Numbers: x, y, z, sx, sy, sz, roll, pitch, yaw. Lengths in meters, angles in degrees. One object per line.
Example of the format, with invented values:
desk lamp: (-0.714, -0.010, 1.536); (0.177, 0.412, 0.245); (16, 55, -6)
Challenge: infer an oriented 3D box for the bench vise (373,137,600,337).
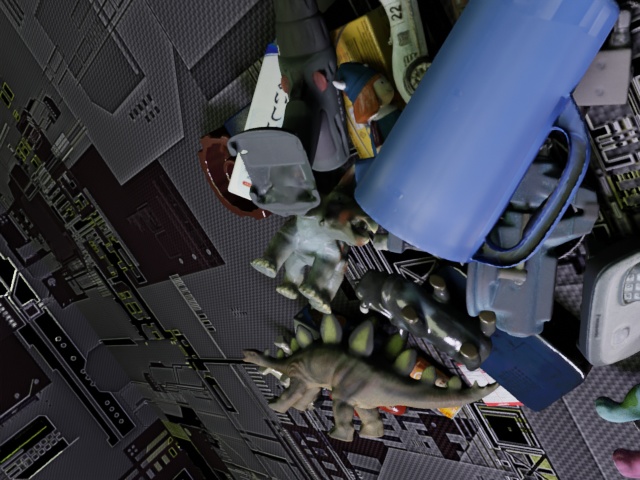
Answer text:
bench vise: (0.176, -0.010, 0.606); (0.241, 0.129, 0.223); (7, 110, 26)

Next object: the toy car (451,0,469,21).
toy car: (0.153, -0.230, 0.523); (0.089, 0.053, 0.201); (19, 137, 55)

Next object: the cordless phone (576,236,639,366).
cordless phone: (0.370, 0.067, 0.556); (0.184, 0.089, 0.146); (2, 125, 24)

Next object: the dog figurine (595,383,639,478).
dog figurine: (0.421, 0.181, 0.566); (0.191, 0.108, 0.219); (27, 130, -6)

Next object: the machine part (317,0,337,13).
machine part: (0.009, -0.314, 0.623); (0.084, 0.039, 0.139); (41, 141, -3)

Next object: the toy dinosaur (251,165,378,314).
toy dinosaur: (0.003, 0.001, 0.820); (0.131, 0.192, 0.404); (29, 170, 5)

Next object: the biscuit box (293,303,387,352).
biscuit box: (0.045, 0.186, 1.009); (0.203, 0.063, 0.059); (22, 135, 33)

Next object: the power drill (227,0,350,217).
power drill: (-0.029, -0.143, 0.563); (0.086, 0.207, 0.231); (-5, 134, 14)

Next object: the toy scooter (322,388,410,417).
toy scooter: (0.070, 0.291, 1.019); (0.184, 0.135, 0.075); (11, 90, 37)

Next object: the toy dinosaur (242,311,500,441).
toy dinosaur: (0.062, 0.224, 0.887); (0.472, 0.105, 0.198); (8, 88, 30)

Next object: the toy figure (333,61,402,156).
toy figure: (0.071, -0.130, 0.586); (0.058, 0.064, 0.154); (-27, 98, 15)

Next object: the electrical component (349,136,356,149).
electrical component: (0.037, -0.172, 0.733); (0.094, 0.021, 0.063); (51, 145, -2)

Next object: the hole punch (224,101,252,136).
hole punch: (-0.065, -0.162, 0.798); (0.116, 0.092, 0.142); (-24, 99, 49)

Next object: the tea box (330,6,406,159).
tea box: (0.071, -0.182, 0.647); (0.098, 0.068, 0.169); (-3, 118, 47)

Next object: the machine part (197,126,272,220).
machine part: (-0.135, -0.118, 0.935); (0.180, 0.056, 0.179); (29, 140, 27)

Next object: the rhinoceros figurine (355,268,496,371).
rhinoceros figurine: (0.136, 0.094, 0.699); (0.190, 0.073, 0.112); (29, 163, 16)

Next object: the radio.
radio: (0.245, 0.112, 0.725); (0.230, 0.073, 0.131); (40, 142, 12)

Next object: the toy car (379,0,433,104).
toy car: (0.091, -0.219, 0.555); (0.056, 0.073, 0.201); (-12, 98, 20)

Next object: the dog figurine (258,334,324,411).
dog figurine: (-0.016, 0.306, 1.170); (0.173, 0.121, 0.190); (7, 140, 47)

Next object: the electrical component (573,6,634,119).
electrical component: (0.248, -0.160, 0.501); (0.078, 0.045, 0.102); (-1, 123, 32)
